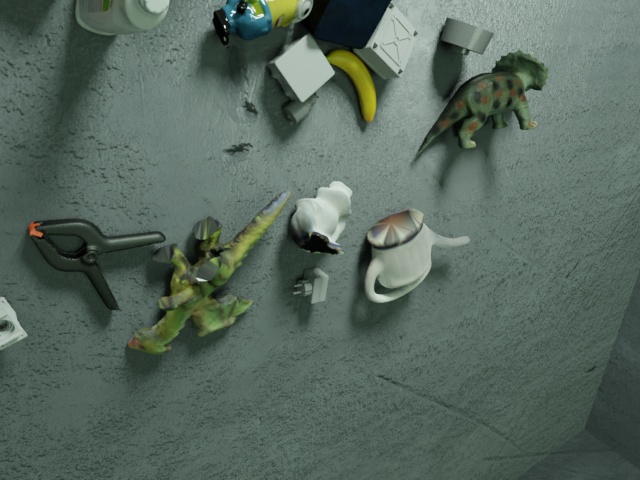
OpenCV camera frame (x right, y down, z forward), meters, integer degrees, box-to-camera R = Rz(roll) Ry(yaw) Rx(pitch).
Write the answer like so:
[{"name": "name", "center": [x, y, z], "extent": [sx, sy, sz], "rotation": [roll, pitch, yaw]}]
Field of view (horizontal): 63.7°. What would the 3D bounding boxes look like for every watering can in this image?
[{"name": "watering can", "center": [0.239, 0.017, 1.295], "extent": [0.351, 0.105, 0.219], "rotation": [-33, 127, -20]}]

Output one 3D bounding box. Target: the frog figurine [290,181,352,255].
[{"name": "frog figurine", "center": [0.003, -0.056, 1.103], "extent": [0.136, 0.121, 0.162], "rotation": [26, 60, -34]}]

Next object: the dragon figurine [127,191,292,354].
[{"name": "dragon figurine", "center": [-0.200, 0.085, 1.022], "extent": [0.414, 0.124, 0.237], "rotation": [-34, 146, -17]}]
